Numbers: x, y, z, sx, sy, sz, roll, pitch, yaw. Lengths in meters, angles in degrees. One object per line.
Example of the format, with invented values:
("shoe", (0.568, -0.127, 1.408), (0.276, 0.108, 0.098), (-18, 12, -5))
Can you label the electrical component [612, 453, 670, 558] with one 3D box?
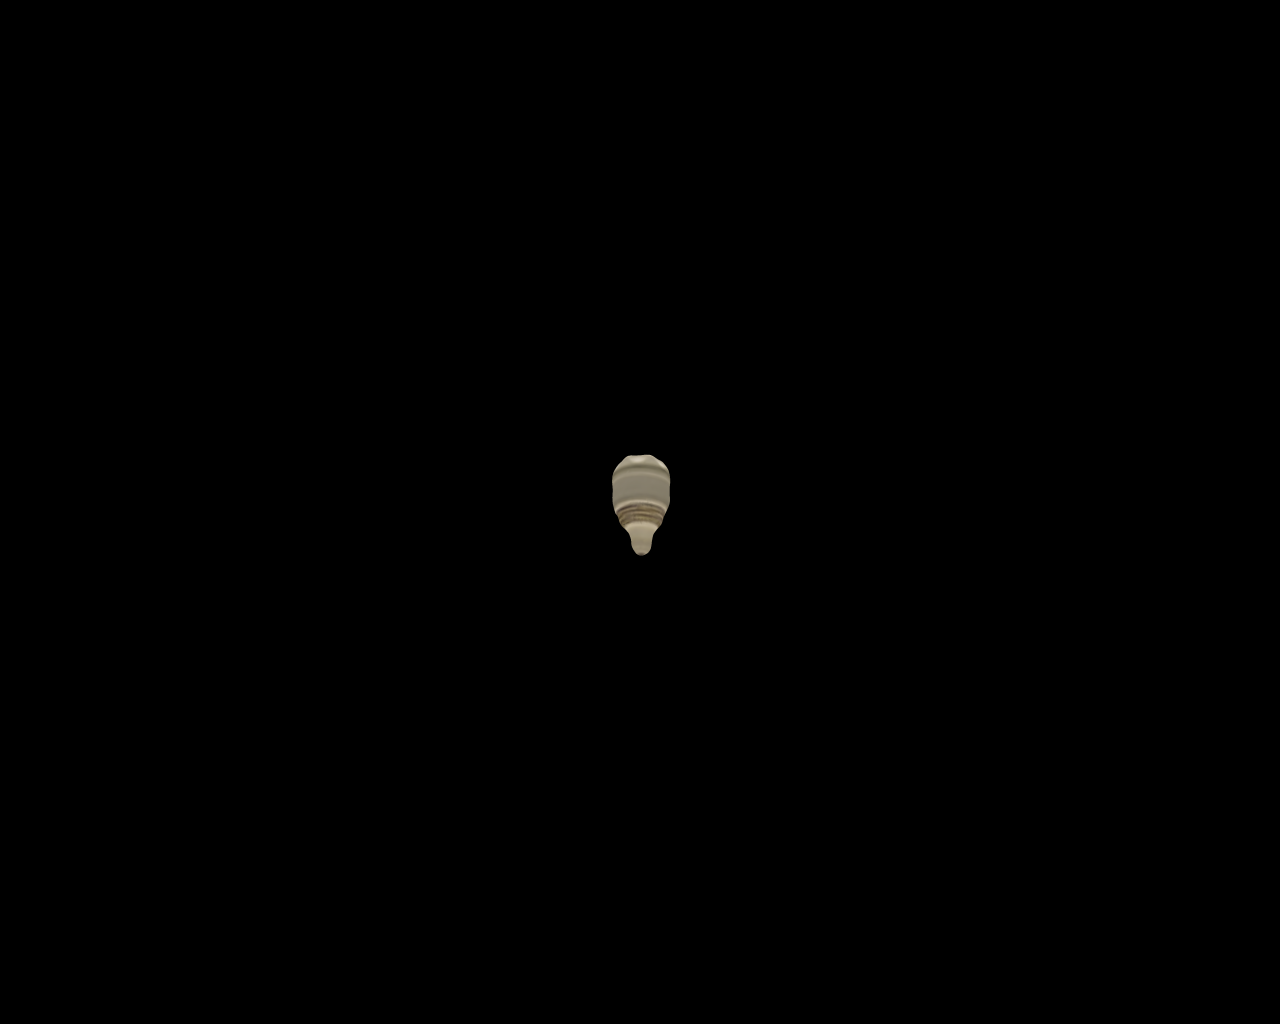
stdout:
("electrical component", (0.001, -0.003, 0.650), (0.035, 0.061, 0.035), (0, -22, 0))
